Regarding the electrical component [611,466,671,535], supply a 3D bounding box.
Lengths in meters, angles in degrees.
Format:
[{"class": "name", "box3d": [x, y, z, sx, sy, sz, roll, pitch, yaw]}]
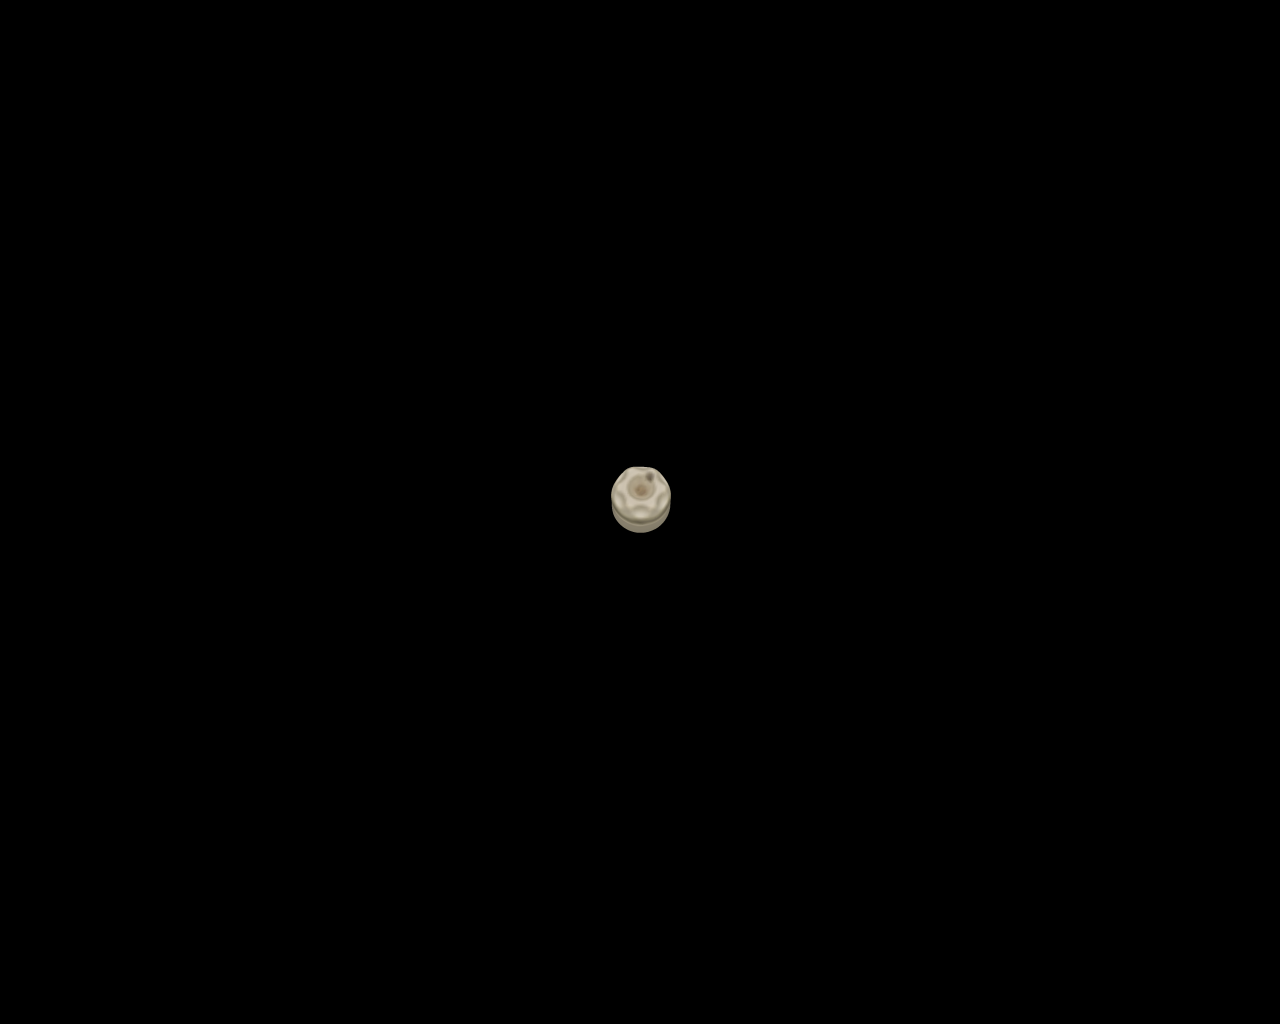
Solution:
[{"class": "electrical component", "box3d": [0.001, -0.003, 0.650, 0.035, 0.035, 0.061, 0, -23, 0]}]
